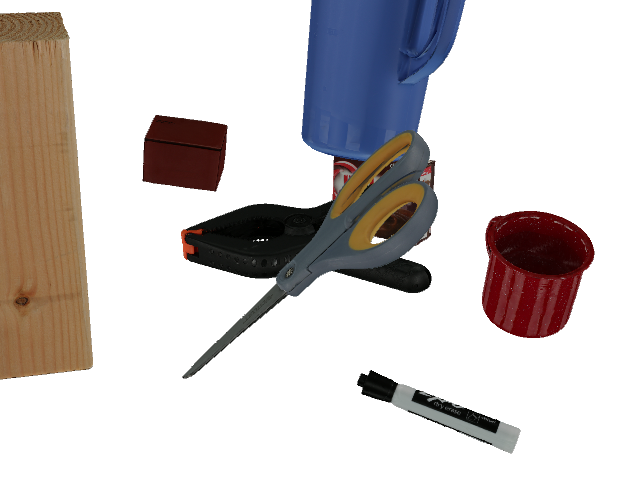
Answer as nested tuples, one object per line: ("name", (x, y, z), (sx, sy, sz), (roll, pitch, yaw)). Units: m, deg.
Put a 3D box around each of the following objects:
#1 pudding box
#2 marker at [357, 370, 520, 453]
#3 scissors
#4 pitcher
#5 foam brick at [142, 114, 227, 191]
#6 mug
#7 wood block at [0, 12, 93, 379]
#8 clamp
("pudding box", (0.067, -0.051, 1.157), (0.114, 0.090, 0.039), (13, 23, 31))
("marker", (0.084, 0.122, 0.770), (0.121, 0.020, 0.020), (21, 4, 11))
("scissors", (-0.003, 0.023, 0.600), (0.016, 0.202, 0.096), (38, 5, -28))
("pitcher", (0.056, -0.197, 0.975), (0.145, 0.243, 0.149), (9, 15, 5))
("foam brick", (-0.136, -0.089, 1.080), (0.078, 0.051, 0.053), (8, 34, 1))
("mug", (0.185, 0.026, 0.966), (0.093, 0.081, 0.117), (-17, 44, -23))
("wood block", (-0.194, -0.027, 0.650), (0.090, 0.206, 0.090), (-5, 23, -15))
("clamp", (-0.013, -0.008, 0.923), (0.210, 0.036, 0.164), (0, 31, 3))
